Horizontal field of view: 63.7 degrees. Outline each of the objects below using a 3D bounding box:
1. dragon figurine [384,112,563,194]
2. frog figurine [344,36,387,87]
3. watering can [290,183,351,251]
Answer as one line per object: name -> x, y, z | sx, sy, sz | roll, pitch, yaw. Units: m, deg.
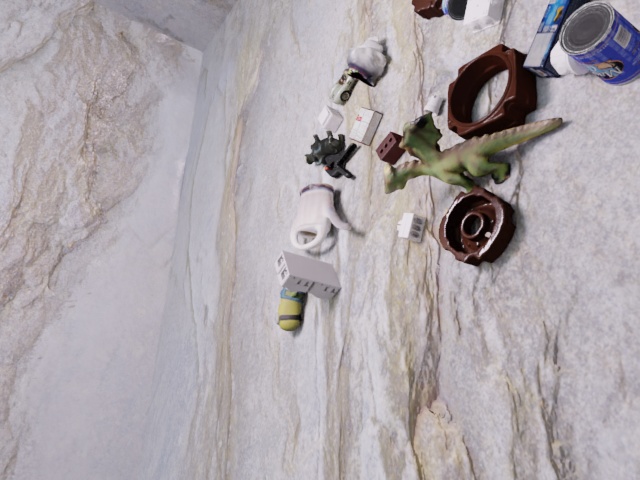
dragon figurine -> 0.297, -0.206, 1.156 | 0.403, 0.241, 0.125 | -38, 40, 46
frog figurine -> 0.161, -0.610, 1.706 | 0.138, 0.121, 0.160 | 26, 88, 26
watering can -> 0.005, -0.084, 1.678 | 0.344, 0.103, 0.228 | -20, 57, 53
